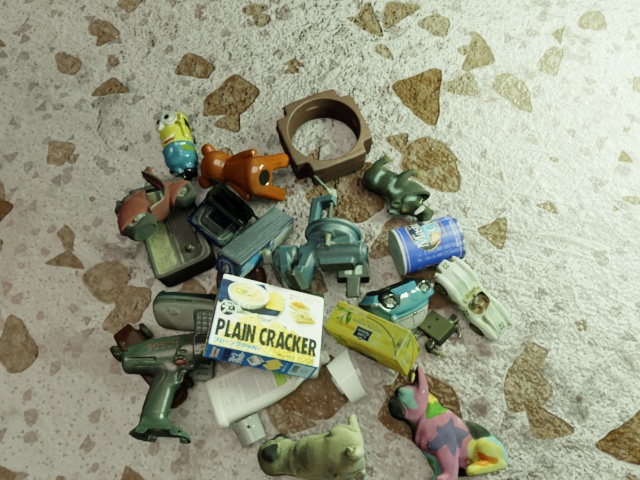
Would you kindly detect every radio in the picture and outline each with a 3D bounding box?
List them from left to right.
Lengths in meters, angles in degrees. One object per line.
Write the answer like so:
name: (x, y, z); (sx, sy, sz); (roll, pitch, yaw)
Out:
radio: (-0.329, -0.022, 1.211); (0.131, 0.073, 0.229); (-21, 70, -7)

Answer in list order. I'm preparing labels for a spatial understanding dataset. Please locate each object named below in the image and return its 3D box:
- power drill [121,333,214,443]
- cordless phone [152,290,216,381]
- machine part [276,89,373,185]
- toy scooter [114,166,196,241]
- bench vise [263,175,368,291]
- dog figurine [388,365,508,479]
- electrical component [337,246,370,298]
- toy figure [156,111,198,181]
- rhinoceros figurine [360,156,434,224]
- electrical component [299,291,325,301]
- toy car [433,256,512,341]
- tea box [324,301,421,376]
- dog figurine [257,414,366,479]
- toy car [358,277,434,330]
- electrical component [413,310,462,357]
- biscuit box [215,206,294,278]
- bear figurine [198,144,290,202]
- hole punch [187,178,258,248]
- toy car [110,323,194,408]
power drill: (-0.270, 0.276, 1.026); (0.232, 0.086, 0.207); (0, 63, 2)
cordless phone: (-0.277, 0.200, 1.128); (0.147, 0.088, 0.184); (3, 87, 2)
machine part: (0.010, -0.245, 1.289); (0.201, 0.087, 0.201); (-21, 70, -9)
toy scooter: (-0.372, -0.089, 1.163); (0.184, 0.075, 0.135); (-38, 72, -17)
bench vise: (-0.006, -0.010, 1.143); (0.224, 0.128, 0.241); (-12, 51, 24)
dog figurine: (0.239, 0.350, 1.037); (0.192, 0.108, 0.219); (-14, 66, -3)
electrical component: (0.074, 0.073, 1.180); (0.075, 0.047, 0.119); (-4, 69, 1)
toy figure: (-0.341, -0.225, 1.291); (0.082, 0.089, 0.180); (-21, 77, -3)
rhinoceros figurine: (0.182, -0.110, 1.232); (0.190, 0.073, 0.112); (37, 70, 18)
electrical component: (-0.037, 0.125, 1.152); (0.094, 0.063, 0.021); (3, 69, 3)
toy car: (0.319, 0.123, 1.129); (0.073, 0.056, 0.201); (-42, 95, -14)
tea box: (0.105, 0.195, 1.075); (0.170, 0.098, 0.068); (18, 66, 35)
dog figurine: (-0.020, 0.399, 0.991); (0.191, 0.172, 0.121); (-3, 57, -8)
toy car: (0.168, 0.142, 1.131); (0.162, 0.109, 0.103); (-18, 92, -18)
electrical component: (0.250, 0.196, 1.132); (0.078, 0.045, 0.102); (27, 66, 41)
biscuit box: (-0.138, 0.007, 1.158); (0.063, 0.059, 0.203); (31, 44, 16)
bear figurine: (-0.186, -0.158, 1.257); (0.196, 0.132, 0.120); (15, 104, 37)
hole punch: (-0.217, -0.055, 1.185); (0.142, 0.116, 0.092); (38, 112, -8)
toy car: (-0.348, 0.261, 1.110); (0.089, 0.053, 0.202); (-42, 77, -12)
